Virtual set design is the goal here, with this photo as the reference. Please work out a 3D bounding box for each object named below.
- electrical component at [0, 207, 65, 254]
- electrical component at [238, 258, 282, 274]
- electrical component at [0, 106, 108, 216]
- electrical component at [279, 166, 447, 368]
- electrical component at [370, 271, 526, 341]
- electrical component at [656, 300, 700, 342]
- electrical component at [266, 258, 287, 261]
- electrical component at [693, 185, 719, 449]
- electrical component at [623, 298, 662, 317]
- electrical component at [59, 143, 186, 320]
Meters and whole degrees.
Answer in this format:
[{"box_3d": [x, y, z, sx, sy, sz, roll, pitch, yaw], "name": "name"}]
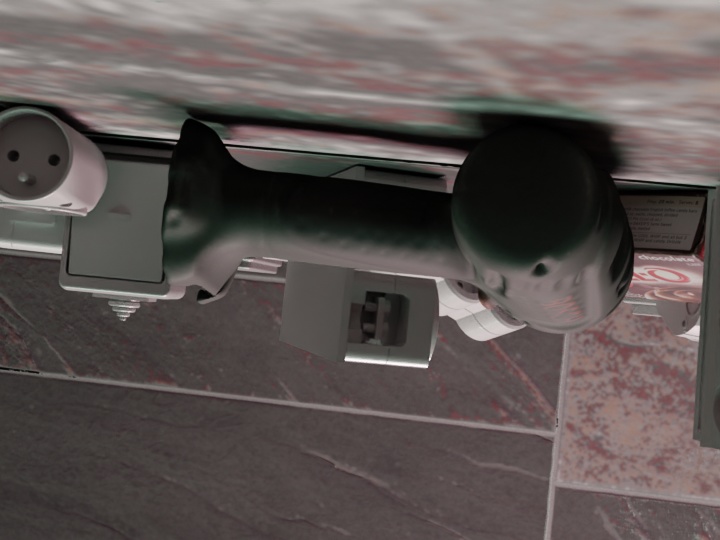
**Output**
[{"box_3d": [-0.201, -0.043, 0.646, 0.061, 0.061, 0.096, 6, 178, -10], "name": "electrical component"}, {"box_3d": [-0.128, -0.031, 0.925, 0.109, 0.056, 0.109, 6, 178, 8], "name": "electrical component"}, {"box_3d": [-0.169, -0.052, 0.518, 0.079, 0.044, 0.077, 6, 178, -2], "name": "electrical component"}, {"box_3d": [0.000, 0.000, 0.668, 0.060, 0.105, 0.186, 6, 179, -14], "name": "electrical component"}, {"box_3d": [0.057, 0.009, 0.803, 0.138, 0.052, 0.074, 31, 146, -26], "name": "electrical component"}, {"box_3d": [0.227, 0.010, 0.677, 0.051, 0.080, 0.080, 11, 177, -12], "name": "electrical component"}, {"box_3d": [-0.050, -0.031, 0.808, 0.066, 0.047, 0.077, 4, 178, 41], "name": "electrical component"}, {"box_3d": [0.199, 0.024, 0.496, 0.063, 0.121, 0.079, 4, 180, -31], "name": "electrical component"}, {"box_3d": [0.250, 0.007, 0.806, 0.096, 0.061, 0.062, 7, 178, -42], "name": "electrical component"}, {"box_3d": [-0.129, -0.020, 0.596, 0.062, 0.096, 0.061, 5, 178, -1], "name": "electrical component"}]
